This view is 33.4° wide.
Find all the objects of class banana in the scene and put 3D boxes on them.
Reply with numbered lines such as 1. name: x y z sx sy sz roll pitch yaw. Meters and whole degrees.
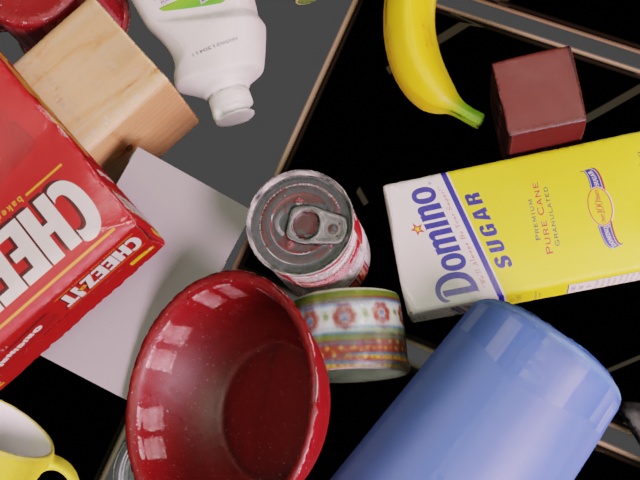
1. banana: 0.080 -0.172 0.766 0.069 0.037 0.198 3 78 -8

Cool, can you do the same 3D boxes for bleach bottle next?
1. bleach bottle: -0.108 -0.199 0.791 0.103 0.068 0.251 -21 77 10

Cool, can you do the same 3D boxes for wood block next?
1. wood block: -0.198 -0.059 0.757 0.206 0.091 0.090 -42 75 -2

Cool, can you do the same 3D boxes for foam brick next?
1. foam brick: 0.143 -0.086 0.710 0.051 0.078 0.053 -10 75 5

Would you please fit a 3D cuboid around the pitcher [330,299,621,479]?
1. pitcher: 0.080 0.165 0.639 0.242 0.149 0.145 -52 31 -8

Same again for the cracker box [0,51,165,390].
1. cracker box: -0.230 -0.027 0.669 0.164 0.072 0.214 -42 75 -2

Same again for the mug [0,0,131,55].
1. mug: -0.209 -0.178 0.792 0.117 0.081 0.093 -5 76 8

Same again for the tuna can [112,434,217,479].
1. tuna can: -0.094 0.160 0.714 0.086 0.033 0.086 -2 76 10

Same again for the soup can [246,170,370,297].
1. soup can: -0.005 0.001 0.702 0.068 0.102 0.068 -2 76 9

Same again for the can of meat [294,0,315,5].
1. can of meat: -0.001 -0.234 0.783 0.102 0.057 0.084 -34 76 1

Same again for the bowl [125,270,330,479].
1. bowl: -0.047 0.102 0.653 0.162 0.055 0.162 -14 68 38

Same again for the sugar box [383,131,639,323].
1. sugar box: 0.136 -0.007 0.709 0.176 0.048 0.093 -12 75 6

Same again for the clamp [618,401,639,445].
1. clamp: 0.240 0.216 0.640 0.210 0.036 0.164 28 88 15
